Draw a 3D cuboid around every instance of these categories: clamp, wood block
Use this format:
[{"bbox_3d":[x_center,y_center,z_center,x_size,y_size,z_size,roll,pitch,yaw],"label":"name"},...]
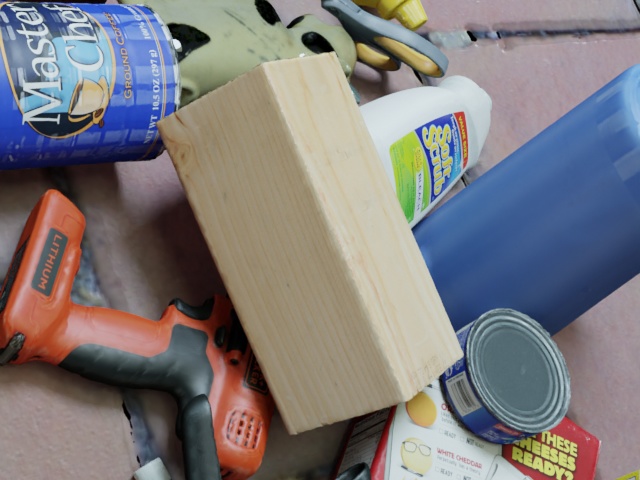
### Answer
[{"bbox_3d":[-0.040,0.184,0.613,0.120,0.039,0.171,16,82,-8],"label":"clamp"},{"bbox_3d":[-0.004,0.001,0.653,0.090,0.091,0.206,-24,91,-57],"label":"wood block"}]

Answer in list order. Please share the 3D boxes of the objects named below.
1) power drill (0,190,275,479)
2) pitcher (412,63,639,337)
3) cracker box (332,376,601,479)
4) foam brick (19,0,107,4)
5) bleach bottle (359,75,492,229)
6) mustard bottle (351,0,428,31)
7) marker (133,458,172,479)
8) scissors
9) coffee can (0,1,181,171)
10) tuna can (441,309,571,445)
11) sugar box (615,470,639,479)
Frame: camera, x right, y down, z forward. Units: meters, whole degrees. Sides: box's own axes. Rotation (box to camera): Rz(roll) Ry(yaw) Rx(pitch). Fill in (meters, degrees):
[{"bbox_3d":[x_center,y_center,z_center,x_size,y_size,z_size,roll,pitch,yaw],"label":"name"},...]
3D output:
[{"bbox_3d":[-0.100,0.040,0.673,0.187,0.057,0.184,24,55,-19],"label":"power drill"},{"bbox_3d":[0.177,-0.011,0.749,0.145,0.243,0.149,47,45,-1],"label":"pitcher"},{"bbox_3d":[0.085,0.190,0.699,0.164,0.072,0.213,34,52,-14],"label":"cracker box"},{"bbox_3d":[-0.173,-0.189,0.735,0.051,0.078,0.053,-33,87,-39],"label":"foam brick"},{"bbox_3d":[0.071,-0.074,0.799,0.250,0.068,0.102,-39,130,-51],"label":"bleach bottle"},{"bbox_3d":[0.027,-0.253,0.876,0.058,0.096,0.191,-32,85,-38],"label":"mustard bottle"},{"bbox_3d":[-0.073,0.187,0.638,0.020,0.020,0.121,-27,81,-38],"label":"marker"},{"bbox_3d":[0.010,-0.176,0.825,0.201,0.096,0.016,26,81,-22],"label":"scissors"},{"bbox_3d":[-0.171,-0.095,0.655,0.140,0.103,0.103,-8,70,-37],"label":"coffee can"},{"bbox_3d":[0.122,0.091,0.707,0.086,0.034,0.086,16,57,-26],"label":"tuna can"},{"bbox_3d":[0.213,0.203,0.701,0.048,0.177,0.093,21,56,-21],"label":"sugar box"}]
